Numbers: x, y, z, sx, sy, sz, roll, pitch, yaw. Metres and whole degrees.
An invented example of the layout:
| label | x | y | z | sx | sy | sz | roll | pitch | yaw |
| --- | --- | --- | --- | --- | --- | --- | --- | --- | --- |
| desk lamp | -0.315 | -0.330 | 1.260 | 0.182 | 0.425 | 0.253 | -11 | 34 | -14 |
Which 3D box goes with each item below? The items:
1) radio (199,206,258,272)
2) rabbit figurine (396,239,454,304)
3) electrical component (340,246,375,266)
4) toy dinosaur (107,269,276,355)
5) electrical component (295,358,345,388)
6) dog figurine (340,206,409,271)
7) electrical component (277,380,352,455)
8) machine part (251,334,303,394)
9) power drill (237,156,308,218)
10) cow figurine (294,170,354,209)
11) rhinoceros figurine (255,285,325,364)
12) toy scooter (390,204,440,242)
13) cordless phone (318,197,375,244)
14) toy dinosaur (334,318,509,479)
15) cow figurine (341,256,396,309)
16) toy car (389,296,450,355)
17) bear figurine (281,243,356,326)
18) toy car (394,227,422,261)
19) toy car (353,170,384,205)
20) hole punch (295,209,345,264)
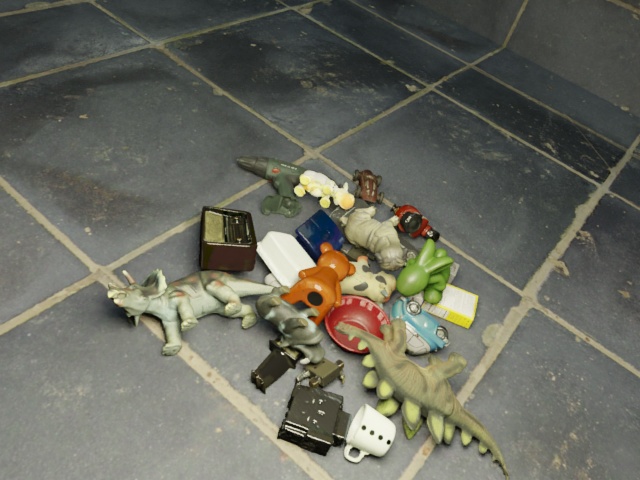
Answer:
| label | x | y | z | sx | sy | sz | roll | pitch | yaw |
| --- | --- | --- | --- | --- | --- | --- | --- | --- | --- |
| radio | -0.228 | -0.006 | 1.318 | 0.131 | 0.073 | 0.230 | 5 | 25 | -14 |
| rabbit figurine | 0.253 | 0.086 | 1.290 | 0.121 | 0.159 | 0.170 | 44 | 29 | 19 |
| electrical component | 0.102 | 0.039 | 1.467 | 0.094 | 0.021 | 0.063 | 30 | 44 | 15 |
| toy dinosaur | -0.269 | 0.125 | 1.202 | 0.405 | 0.131 | 0.192 | -11 | 51 | -35 |
| electrical component | 0.007 | 0.295 | 1.167 | 0.078 | 0.045 | 0.102 | 14 | 32 | 39 |
| dog figurine | 0.132 | 0.000 | 1.364 | 0.172 | 0.121 | 0.191 | 6 | 22 | 2 |
| electrical component | -0.007 | 0.361 | 1.085 | 0.134 | 0.058 | 0.115 | 18 | 46 | 1 |
| machine part | -0.098 | 0.266 | 1.165 | 0.084 | 0.039 | 0.139 | 37 | 44 | 8 |
| power drill | -0.131 | -0.160 | 1.560 | 0.232 | 0.085 | 0.207 | 9 | 37 | -13 |
| cow figurine | 0.021 | -0.141 | 1.500 | 0.167 | 0.068 | 0.098 | 24 | 31 | 3 |
| rhinoceros figurine | -0.060 | 0.187 | 1.153 | 0.190 | 0.112 | 0.073 | 45 | 27 | -4 |
| toy scooter | 0.261 | -0.060 | 1.558 | 0.183 | 0.075 | 0.135 | 26 | 17 | -44 |
| cordless phone | 0.053 | -0.079 | 1.544 | 0.184 | 0.088 | 0.146 | 27 | 44 | 26 |
| toy dinosaur | 0.224 | 0.323 | 1.149 | 0.472 | 0.105 | 0.198 | 32 | 62 | 5 |
| cow figurine | 0.100 | 0.106 | 1.355 | 0.195 | 0.085 | 0.127 | 4 | 46 | -11 |
| toy car | 0.221 | 0.219 | 1.281 | 0.162 | 0.109 | 0.103 | 43 | 73 | 9 |
| bear figurine | -0.001 | 0.099 | 1.249 | 0.120 | 0.132 | 0.196 | 41 | 26 | -6 |
| toy car | 0.219 | 0.016 | 1.497 | 0.202 | 0.056 | 0.073 | 40 | 24 | 23 |
| toy car | 0.148 | -0.167 | 1.640 | 0.089 | 0.053 | 0.202 | 17 | 26 | -6 |
| hole punch | -0.003 | -0.004 | 1.422 | 0.116 | 0.092 | 0.142 | 38 | 54 | 16 |
